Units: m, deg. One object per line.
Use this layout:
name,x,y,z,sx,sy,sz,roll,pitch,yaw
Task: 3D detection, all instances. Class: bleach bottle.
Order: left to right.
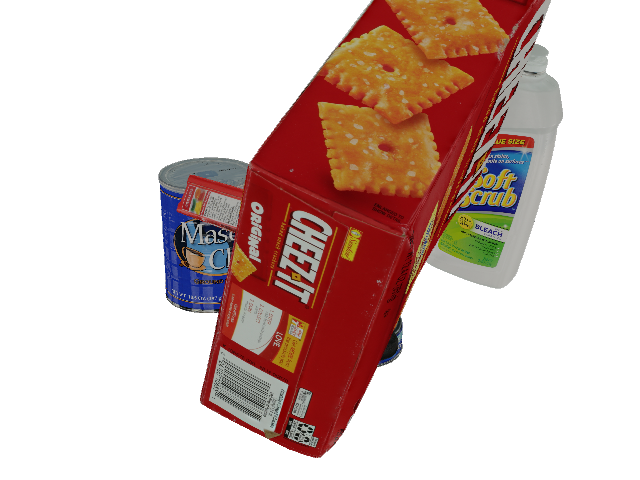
bleach bottle,0.171,-0.076,1.043,0.103,0.251,0.068,22,38,18

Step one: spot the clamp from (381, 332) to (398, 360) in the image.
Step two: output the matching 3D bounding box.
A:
clamp,-0.017,0.100,0.923,0.120,0.039,0.171,19,26,24

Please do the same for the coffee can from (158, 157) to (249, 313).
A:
coffee can,-0.119,-0.007,1.146,0.103,0.140,0.103,0,23,0

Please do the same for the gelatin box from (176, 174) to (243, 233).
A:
gelatin box,-0.039,-0.013,0.709,0.073,0.030,0.089,18,-1,38

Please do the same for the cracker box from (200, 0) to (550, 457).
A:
cracker box,0.031,-0.029,0.494,0.072,0.164,0.213,26,49,9

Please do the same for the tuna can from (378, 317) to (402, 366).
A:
tuna can,0.046,0.100,1.154,0.086,0.034,0.086,0,30,0
